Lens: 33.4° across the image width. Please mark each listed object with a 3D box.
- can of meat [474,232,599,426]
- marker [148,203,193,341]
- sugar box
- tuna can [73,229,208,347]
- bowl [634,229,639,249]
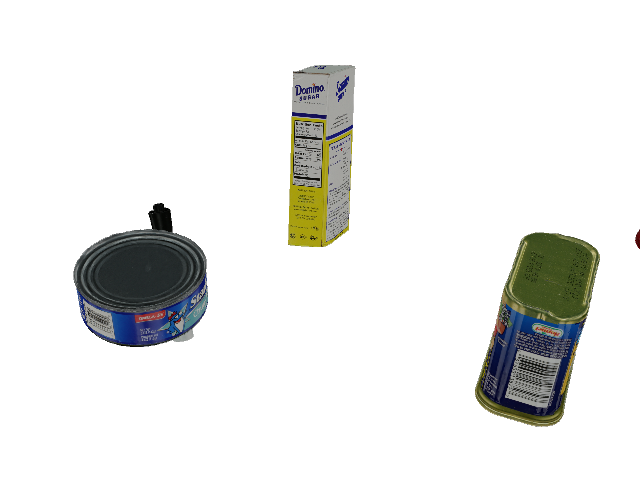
[{"bbox_3d":[0.140,0.053,0.685,0.057,0.084,0.102,15,33,12],"label":"can of meat"},{"bbox_3d":[-0.129,0.027,0.917,0.020,0.121,0.020,-8,13,2],"label":"marker"},{"bbox_3d":[0.001,-0.088,1.089,0.048,0.176,0.093,4,14,17],"label":"sugar box"},{"bbox_3d":[-0.116,0.031,0.699,0.086,0.034,0.086,0,36,0],"label":"tuna can"},{"bbox_3d":[0.410,0.025,1.111,0.162,0.055,0.162,-3,22,1],"label":"bowl"}]
